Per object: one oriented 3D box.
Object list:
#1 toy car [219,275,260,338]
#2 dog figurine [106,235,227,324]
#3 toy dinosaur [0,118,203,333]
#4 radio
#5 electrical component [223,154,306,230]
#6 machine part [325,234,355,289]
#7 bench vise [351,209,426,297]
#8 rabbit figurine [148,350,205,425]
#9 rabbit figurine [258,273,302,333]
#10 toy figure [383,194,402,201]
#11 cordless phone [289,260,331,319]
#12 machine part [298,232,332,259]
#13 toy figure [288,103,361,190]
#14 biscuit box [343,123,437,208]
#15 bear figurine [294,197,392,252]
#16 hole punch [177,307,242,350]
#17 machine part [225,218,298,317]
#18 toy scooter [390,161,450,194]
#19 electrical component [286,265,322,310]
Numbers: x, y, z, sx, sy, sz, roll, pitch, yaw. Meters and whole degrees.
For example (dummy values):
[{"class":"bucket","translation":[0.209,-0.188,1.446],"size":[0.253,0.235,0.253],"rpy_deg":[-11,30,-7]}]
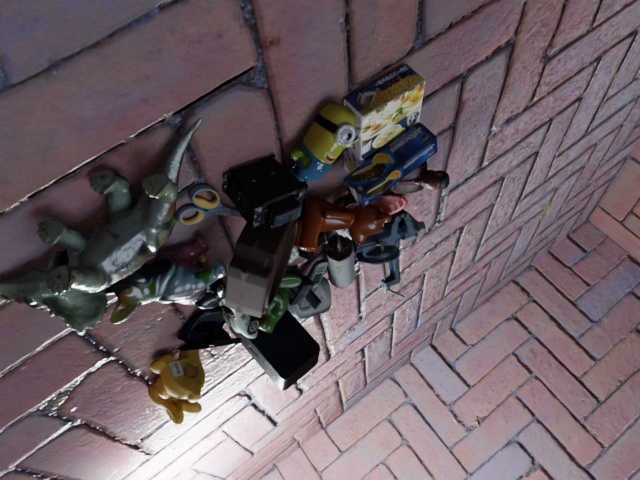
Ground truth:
[{"class":"toy car","translation":[-0.195,0.147,1.192],"size":[0.056,0.074,0.201],"rpy_deg":[-43,134,-27]},{"class":"dog figurine","translation":[-0.292,0.088,1.002],"size":[0.219,0.108,0.191],"rpy_deg":[-24,151,-23]},{"class":"toy dinosaur","translation":[-0.306,-0.006,0.834],"size":[0.405,0.131,0.192],"rpy_deg":[-40,166,-12]},{"class":"radio","translation":[-0.112,0.243,1.336],"size":[0.131,0.230,0.073],"rpy_deg":[-31,153,-29]},{"class":"electrical component","translation":[-0.094,-0.083,0.968],"size":[0.115,0.134,0.058],"rpy_deg":[-29,152,-28]},{"class":"machine part","translation":[0.055,0.062,1.447],"size":[0.079,0.079,0.243],"rpy_deg":[-34,154,-15]},{"class":"bench vise","translation":[0.195,0.034,1.500],"size":[0.224,0.129,0.240],"rpy_deg":[-20,115,-23]},{"class":"rabbit figurine","translation":[-0.351,0.361,1.311],"size":[0.173,0.162,0.122],"rpy_deg":[-37,172,32]},{"class":"rabbit figurine","translation":[-0.120,0.123,1.256],"size":[0.159,0.121,0.170],"rpy_deg":[-37,156,-13]},{"class":"toy figure","translation":[0.161,-0.093,1.378],"size":[0.064,0.058,0.154],"rpy_deg":[3,136,-35]},{"class":"cordless phone","translation":[-0.008,0.117,1.447],"size":[0.146,0.089,0.184],"rpy_deg":[-8,135,-47]},{"class":"machine part","translation":[-0.003,-0.004,1.286],"size":[0.139,0.039,0.084],"rpy_deg":[-47,169,-45]},{"class":"toy figure","translation":[-0.002,-0.175,1.012],"size":[0.180,0.089,0.082],"rpy_deg":[-43,-178,26]},{"class":"biscuit box","translation":[0.148,-0.156,1.108],"size":[0.203,0.059,0.062],"rpy_deg":[-38,154,-4]},{"class":"bear figurine","translation":[0.050,-0.027,1.191],"size":[0.196,0.120,0.131],"rpy_deg":[13,92,-16]},{"class":"hole punch","translation":[-0.262,0.211,1.266],"size":[0.116,0.092,0.142],"rpy_deg":[-19,168,29]},{"class":"machine part","translation":[-0.111,0.035,1.067],"size":[0.201,0.087,0.201],"rpy_deg":[104,6,-46]},{"class":"toy scooter","translation":[0.193,-0.150,1.225],"size":[0.135,0.184,0.075],"rpy_deg":[-13,120,-22]},{"class":"electrical component","translation":[-0.052,0.129,1.362],"size":[0.048,0.119,0.074],"rpy_deg":[-6,140,-50]}]
